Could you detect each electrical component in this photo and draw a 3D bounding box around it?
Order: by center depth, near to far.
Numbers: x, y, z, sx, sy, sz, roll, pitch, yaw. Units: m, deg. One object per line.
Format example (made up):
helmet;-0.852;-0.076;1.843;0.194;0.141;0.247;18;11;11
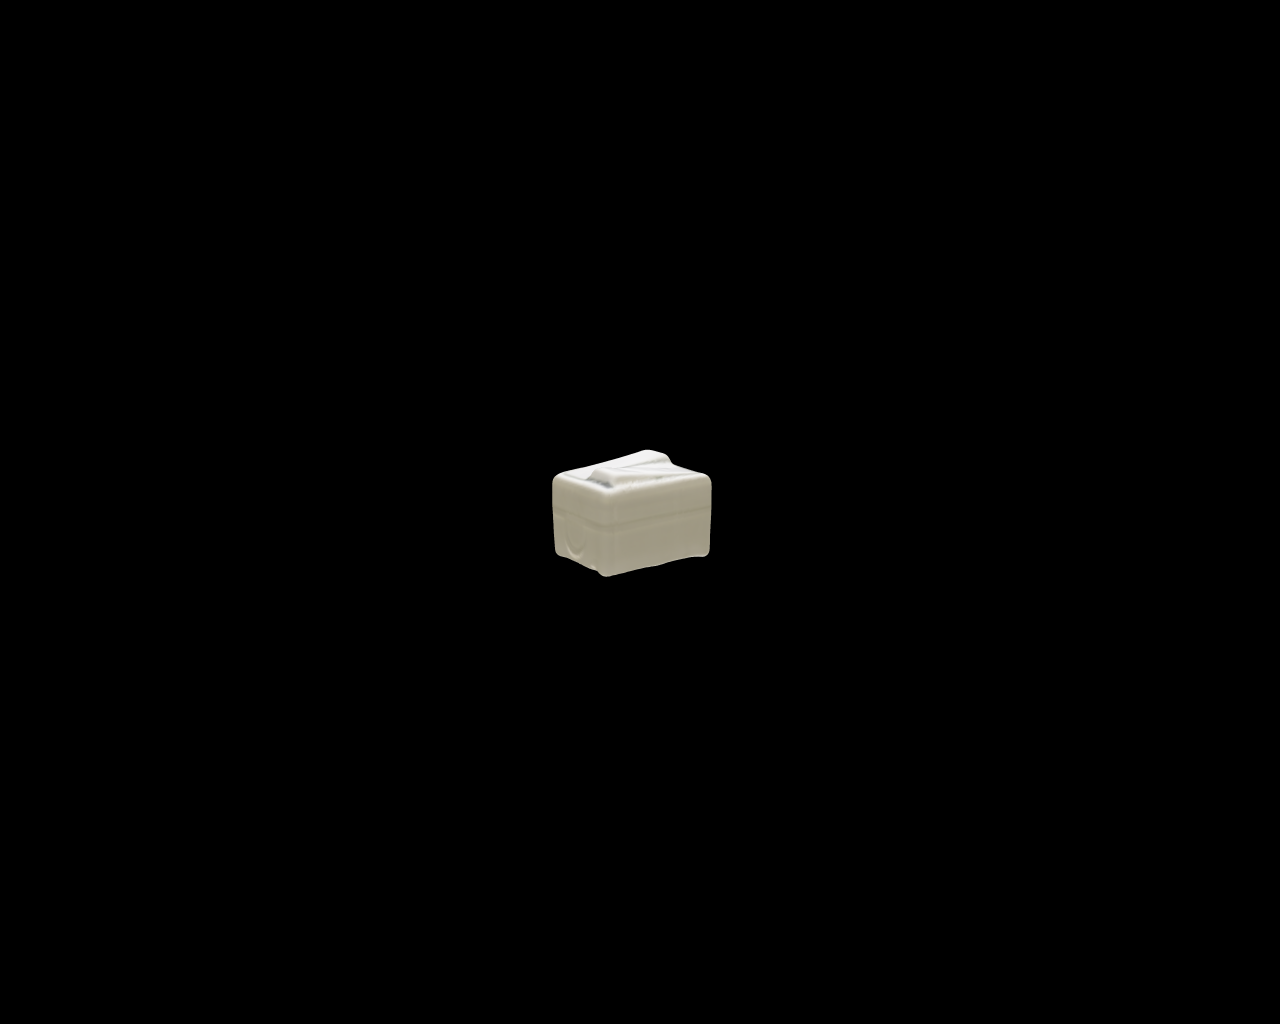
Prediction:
electrical component;0.001;-0.003;0.650;0.096;0.061;0.062;-10;18;-33
